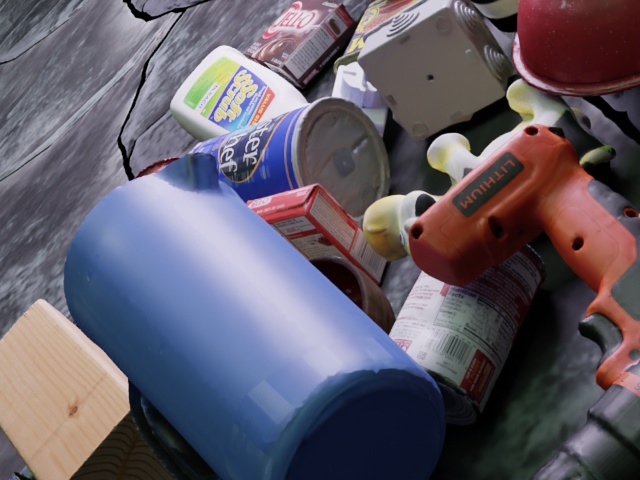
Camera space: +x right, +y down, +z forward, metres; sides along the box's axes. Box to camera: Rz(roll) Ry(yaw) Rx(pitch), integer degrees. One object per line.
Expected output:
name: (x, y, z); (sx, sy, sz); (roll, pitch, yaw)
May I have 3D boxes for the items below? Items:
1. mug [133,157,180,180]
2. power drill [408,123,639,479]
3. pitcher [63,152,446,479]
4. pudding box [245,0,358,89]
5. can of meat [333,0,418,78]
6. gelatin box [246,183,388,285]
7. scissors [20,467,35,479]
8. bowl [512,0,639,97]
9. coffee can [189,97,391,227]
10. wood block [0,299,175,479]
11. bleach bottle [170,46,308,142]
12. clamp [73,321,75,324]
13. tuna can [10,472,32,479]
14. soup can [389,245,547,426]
mug: (-0.130, -0.007, 0.934); (0.117, 0.093, 0.081); (-32, 36, 1)
power drill: (0.130, 0.037, 0.538); (0.184, 0.057, 0.188); (-40, 53, -7)
pitcher: (-0.043, 0.071, 0.603); (0.145, 0.149, 0.243); (-39, 39, -12)
pudding box: (-0.019, -0.203, 1.085); (0.090, 0.039, 0.114); (-48, 30, -3)
can of meat: (0.072, -0.172, 0.921); (0.102, 0.057, 0.083); (-13, 41, 42)
gelatin box: (-0.005, 0.001, 0.773); (0.073, 0.089, 0.030); (-12, 44, 44)
scissors: (-0.233, 0.201, 0.887); (0.096, 0.016, 0.201); (2, 56, 51)
bowl: (0.185, -0.162, 0.661); (0.162, 0.055, 0.162); (-24, 36, 18)
coffee can: (-0.030, -0.047, 0.847); (0.141, 0.102, 0.102); (-13, 44, 44)
wood block: (-0.179, 0.134, 0.806); (0.090, 0.090, 0.206); (-49, 36, -9)
bleach bottle: (-0.053, -0.118, 1.004); (0.102, 0.068, 0.251); (-49, 33, -7)
clamp: (-0.188, 0.036, 1.007); (0.120, 0.039, 0.171); (-29, 34, 21)
tuna can: (-0.194, 0.204, 0.765); (0.033, 0.086, 0.086); (-55, 32, -14)
soup can: (0.083, 0.049, 0.628); (0.069, 0.068, 0.102); (-1, 52, 50)
